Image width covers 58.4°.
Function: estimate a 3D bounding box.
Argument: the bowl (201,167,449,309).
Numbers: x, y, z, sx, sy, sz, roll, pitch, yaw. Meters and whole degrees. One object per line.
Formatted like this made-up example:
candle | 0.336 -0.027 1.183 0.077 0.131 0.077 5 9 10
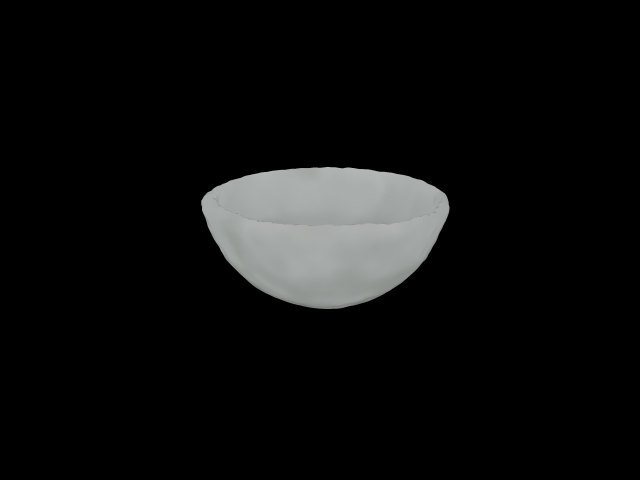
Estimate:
bowl | 0.004 0.001 0.400 0.167 0.075 0.167 0 19 0
